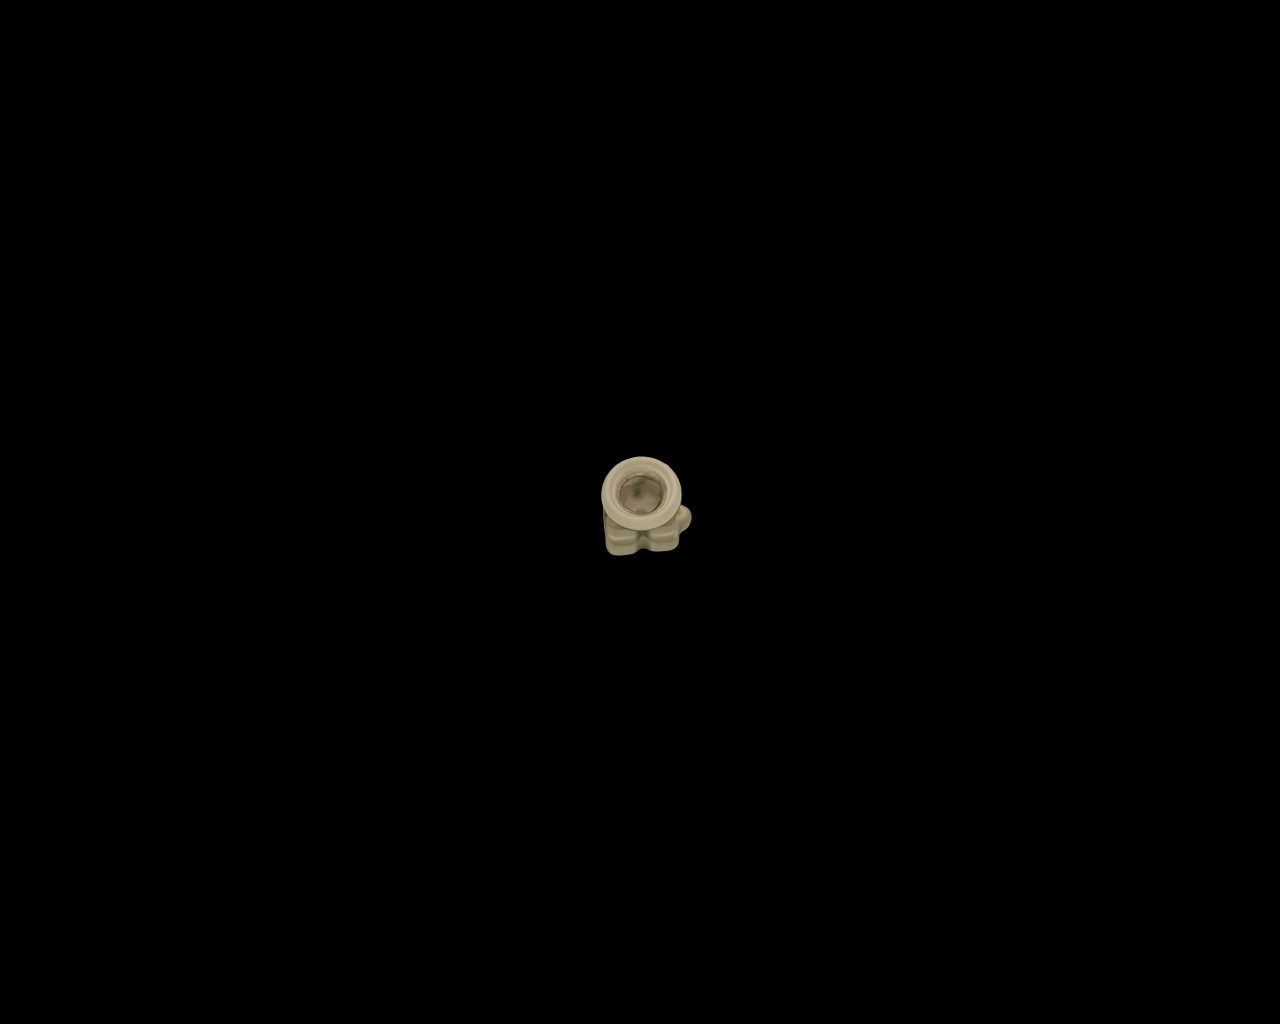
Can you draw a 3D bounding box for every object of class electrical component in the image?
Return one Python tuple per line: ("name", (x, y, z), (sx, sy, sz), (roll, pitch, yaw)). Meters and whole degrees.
("electrical component", (0.001, -0.003, 0.650), (0.066, 0.048, 0.055), (-6, -27, -3))
